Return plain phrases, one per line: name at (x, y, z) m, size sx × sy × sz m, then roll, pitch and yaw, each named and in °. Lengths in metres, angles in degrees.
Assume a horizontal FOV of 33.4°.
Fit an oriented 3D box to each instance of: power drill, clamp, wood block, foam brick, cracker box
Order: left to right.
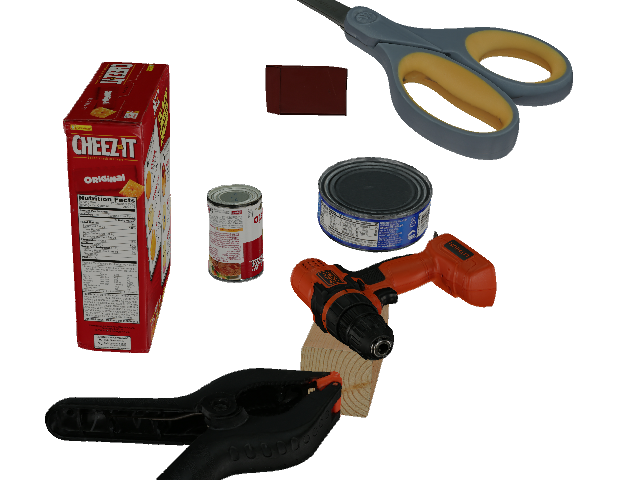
cracker box at (-0.176, -0.032, 0.946) m, size 0.072 × 0.214 × 0.164 m, roll 2°, pitch 26°, yaw -1°
clamp at (-0.057, 0.113, 0.594) m, size 0.171 × 0.039 × 0.120 m, roll -10°, pitch 36°, yaw -21°
foam brick at (-0.015, -0.161, 1.145) m, size 0.078 × 0.051 × 0.053 m, roll -2°, pitch 12°, yaw -18°
wood block at (0.035, 0.146, 1.419) m, size 0.091 × 0.090 × 0.206 m, roll 6°, pitch 18°, yaw 8°
power drill at (0.082, 0.054, 1.092) m, size 0.187 × 0.057 × 0.185 m, roll -12°, pitch 27°, yaw -21°

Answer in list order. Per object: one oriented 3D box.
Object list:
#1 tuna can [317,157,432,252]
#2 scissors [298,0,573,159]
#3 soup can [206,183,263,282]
tuna can at (0.040, -0.027, 0.804) m, size 0.086 × 0.034 × 0.086 m, roll 2°, pitch 34°, yaw -1°
scissors at (0.042, -0.106, 0.524) m, size 0.096 × 0.016 × 0.202 m, roll -19°, pitch 47°, yaw -21°
soup can at (-0.103, -0.010, 1.289) m, size 0.068 × 0.102 × 0.068 m, roll 0°, pitch 25°, yaw 0°
